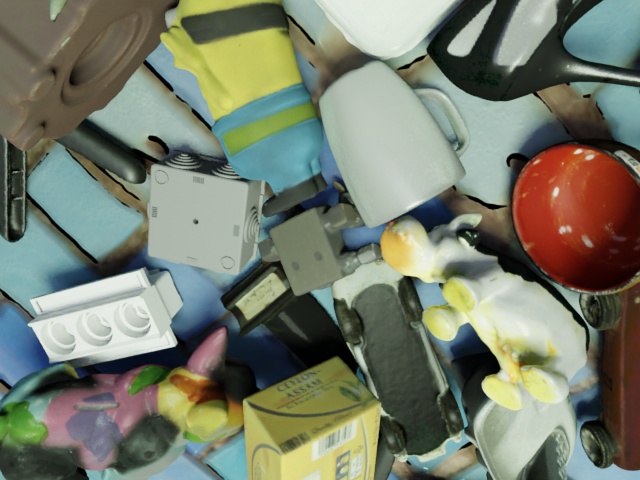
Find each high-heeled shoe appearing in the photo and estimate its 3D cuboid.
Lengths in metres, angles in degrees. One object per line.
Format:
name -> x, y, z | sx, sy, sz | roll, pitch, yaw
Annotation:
high-heeled shoe -> 0.168, -0.207, 0.339 | 0.145, 0.086, 0.248 | 20, 106, 18

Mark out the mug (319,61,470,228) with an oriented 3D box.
mug -> 0.056, -0.080, 0.399 | 0.109, 0.081, 0.107 | -32, 95, -12

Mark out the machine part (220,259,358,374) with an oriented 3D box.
machine part -> -0.022, 0.081, 0.500 | 0.139, 0.039, 0.084 | 44, 104, -6

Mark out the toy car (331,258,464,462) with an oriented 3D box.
toy car -> 0.069, 0.108, 0.477 | 0.073, 0.056, 0.201 | -21, 104, 2

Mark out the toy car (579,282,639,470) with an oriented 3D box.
toy car -> 0.263, 0.104, 0.448 | 0.089, 0.053, 0.201 | -12, 108, -1

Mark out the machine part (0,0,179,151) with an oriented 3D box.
machine part -> -0.162, -0.140, 0.364 | 0.056, 0.179, 0.179 | 41, 113, -11

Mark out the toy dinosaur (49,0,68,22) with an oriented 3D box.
toy dinosaur -> -0.138, -0.316, 0.271 | 0.131, 0.192, 0.404 | 3, 105, 2

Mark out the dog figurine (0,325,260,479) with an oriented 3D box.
dog figurine -> -0.162, 0.147, 0.474 | 0.191, 0.108, 0.219 | 24, 135, -36

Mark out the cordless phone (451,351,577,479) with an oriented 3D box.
cordless phone -> 0.164, 0.184, 0.419 | 0.089, 0.184, 0.146 | -17, 120, 21

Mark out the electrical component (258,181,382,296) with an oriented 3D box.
electrical component -> -0.002, 0.000, 0.445 | 0.102, 0.045, 0.078 | -32, 83, 32

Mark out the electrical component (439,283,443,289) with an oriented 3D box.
electrical component -> 0.153, 0.049, 0.463 | 0.094, 0.021, 0.063 | 37, 112, -5

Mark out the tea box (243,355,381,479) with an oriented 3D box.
tea box -> -0.008, 0.196, 0.468 | 0.098, 0.068, 0.169 | -17, 127, -29

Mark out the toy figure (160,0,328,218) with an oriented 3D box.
toy figure -> -0.046, -0.111, 0.406 | 0.089, 0.082, 0.180 | -27, 98, -1

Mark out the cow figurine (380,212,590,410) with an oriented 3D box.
cow figurine -> 0.126, 0.035, 0.405 | 0.167, 0.098, 0.068 | 50, 148, 12
